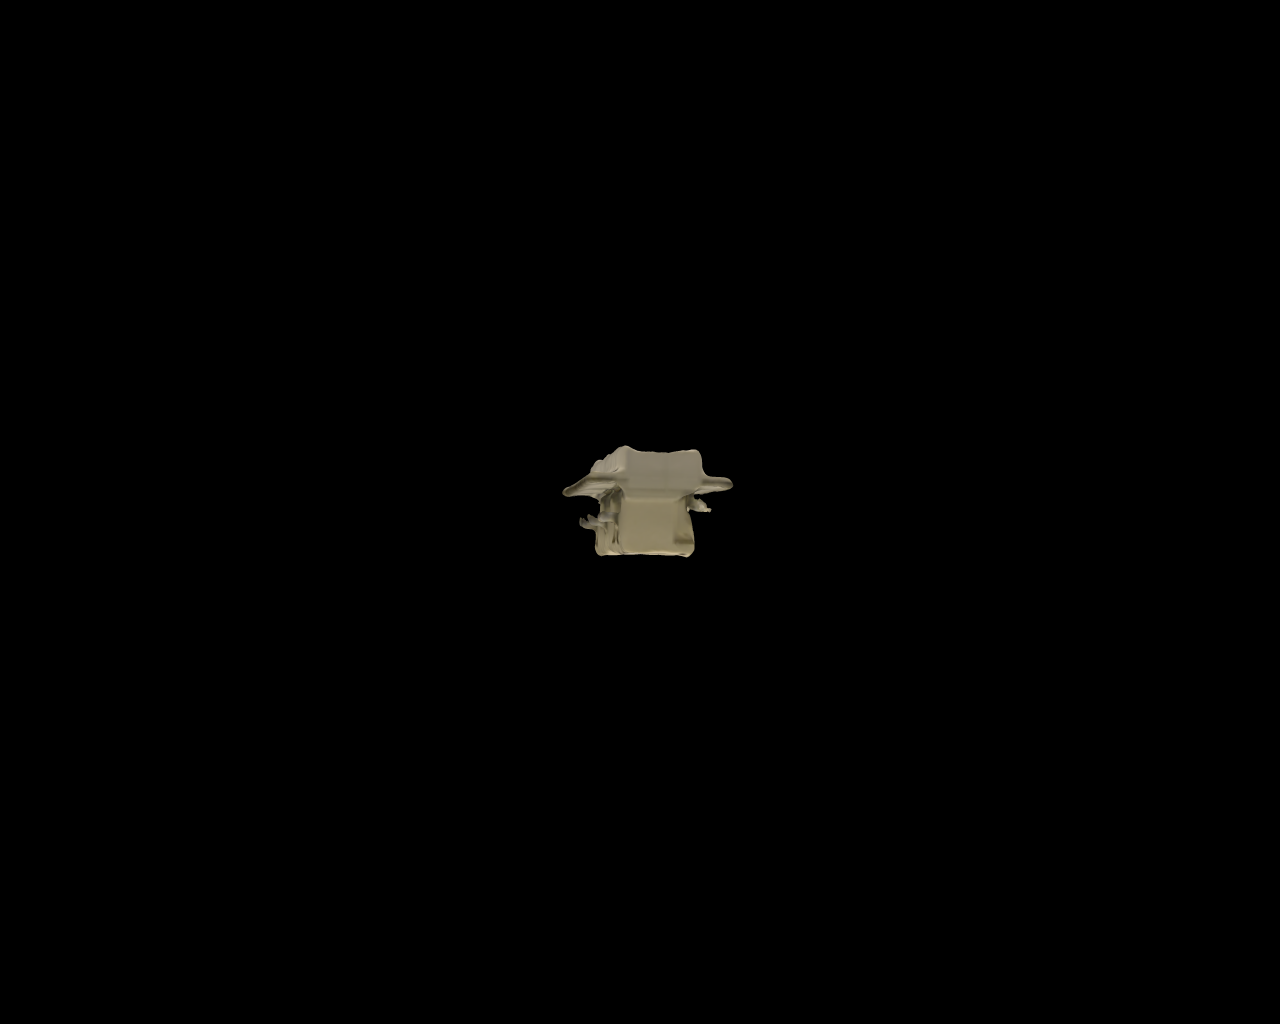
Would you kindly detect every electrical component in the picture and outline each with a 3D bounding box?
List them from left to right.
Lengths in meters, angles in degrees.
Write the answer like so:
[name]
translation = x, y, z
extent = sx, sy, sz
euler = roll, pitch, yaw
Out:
[electrical component]
translation = 0.001, -0.003, 0.650
extent = 0.079, 0.063, 0.121
euler = 0, -2, -11
